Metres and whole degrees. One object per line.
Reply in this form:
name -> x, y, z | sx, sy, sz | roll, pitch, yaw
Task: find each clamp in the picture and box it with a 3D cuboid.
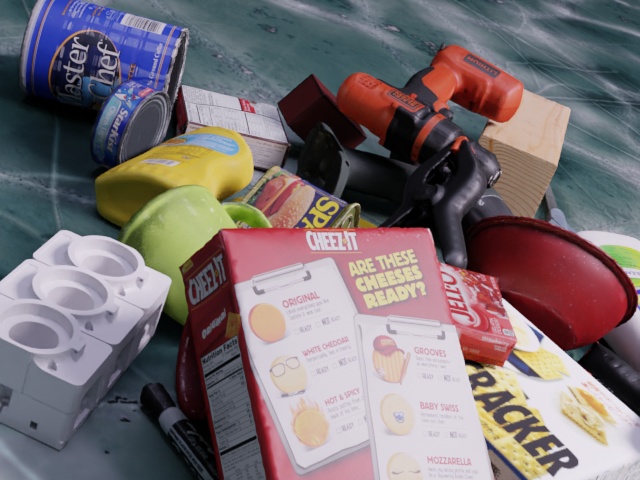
clamp -> 0.283, 0.147, 0.867 | 0.164, 0.036, 0.210 | 41, 2, -23
clamp -> 0.090, -0.025, 0.944 | 0.120, 0.039, 0.171 | -3, 39, 29

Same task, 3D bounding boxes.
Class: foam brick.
foam brick -> 0.002, -0.128, 1.137 | 0.078, 0.051, 0.053 | 41, 14, -35

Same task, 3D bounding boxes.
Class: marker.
marker -> -0.082, 0.135, 0.689 | 0.020, 0.020, 0.121 | -7, 39, -42

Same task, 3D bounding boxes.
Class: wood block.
wood block -> 0.225, -0.100, 1.234 | 0.090, 0.091, 0.205 | 24, 29, 6

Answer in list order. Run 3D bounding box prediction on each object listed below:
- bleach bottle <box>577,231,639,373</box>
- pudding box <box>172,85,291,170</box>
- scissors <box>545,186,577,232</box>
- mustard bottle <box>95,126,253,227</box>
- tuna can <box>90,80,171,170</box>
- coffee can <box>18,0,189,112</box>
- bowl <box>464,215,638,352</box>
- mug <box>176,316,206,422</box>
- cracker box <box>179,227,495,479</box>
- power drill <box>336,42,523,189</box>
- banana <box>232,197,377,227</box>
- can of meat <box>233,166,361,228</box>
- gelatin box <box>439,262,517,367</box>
bleach bottle -> 0.316, 0.092, 0.998 | 0.102, 0.068, 0.251 | 9, 33, -28
pudding box -> -0.093, -0.114, 1.095 | 0.113, 0.039, 0.090 | 10, 31, -18
scissors -> 0.283, -0.014, 1.206 | 0.096, 0.016, 0.201 | 27, 29, 7
mustard bottle -> -0.114, -0.062, 0.962 | 0.096, 0.058, 0.191 | 6, 22, 20
tuna can -> -0.171, -0.101, 0.966 | 0.034, 0.086, 0.086 | 25, 28, 12
coffee can -> -0.208, -0.174, 1.036 | 0.140, 0.103, 0.102 | 15, 29, -3
bowl -> 0.189, 0.050, 0.928 | 0.162, 0.162, 0.055 | 27, 65, 10
mug -> -0.044, 0.094, 0.727 | 0.081, 0.093, 0.117 | 13, 57, -26
cracker box -> 0.014, 0.102, 0.658 | 0.163, 0.072, 0.214 | 0, 68, -35
power drill -> 0.134, -0.130, 1.087 | 0.184, 0.057, 0.187 | 35, 37, 19
banana -> 0.000, -0.006, 0.971 | 0.198, 0.037, 0.069 | 21, 29, -1
can of meat -> -0.028, -0.005, 0.902 | 0.084, 0.057, 0.102 | 29, 58, 18
gelatin box -> 0.102, 0.052, 0.804 | 0.073, 0.030, 0.089 | 15, 29, -11
